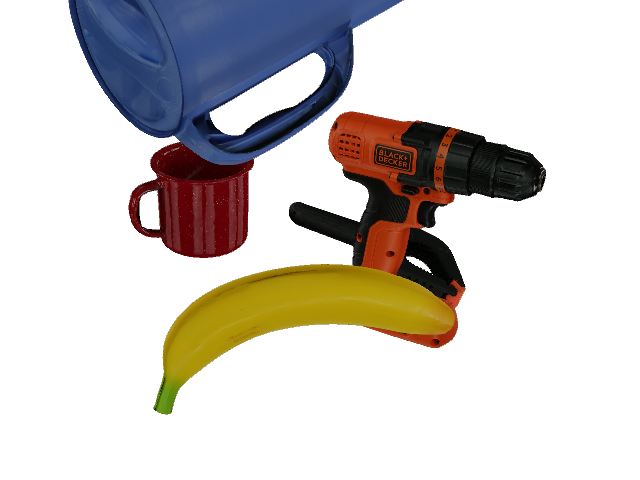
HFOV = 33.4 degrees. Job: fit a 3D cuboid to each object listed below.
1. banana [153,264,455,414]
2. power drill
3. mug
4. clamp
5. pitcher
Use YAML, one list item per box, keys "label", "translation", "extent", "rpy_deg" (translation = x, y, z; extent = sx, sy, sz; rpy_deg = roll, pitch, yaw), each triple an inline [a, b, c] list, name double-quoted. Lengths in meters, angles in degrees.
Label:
- label: "banana"
  translation: [-0.015, 0.048, 0.663]
  extent: [0.197, 0.069, 0.037]
  rpy_deg: [-15, 26, -7]
- label: "power drill"
  translation: [0.089, -0.007, 0.899]
  extent: [0.185, 0.188, 0.057]
  rpy_deg: [16, 25, 25]
- label: "mug"
  translation: [-0.117, -0.034, 0.970]
  extent: [0.117, 0.081, 0.093]
  rpy_deg: [-15, 33, -27]
- label: "clamp"
  translation: [0.074, 0.003, 1.200]
  extent: [0.164, 0.036, 0.210]
  rpy_deg: [-16, 51, -35]
- label: "pitcher"
  translation: [-0.039, -0.170, 0.756]
  extent: [0.242, 0.149, 0.145]
  rpy_deg: [-31, 43, -29]
